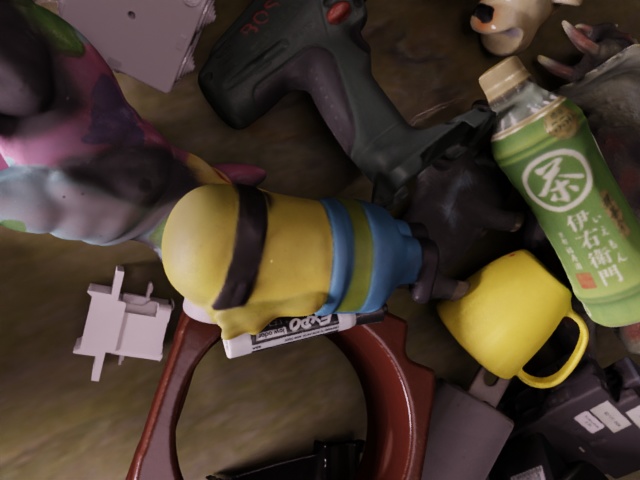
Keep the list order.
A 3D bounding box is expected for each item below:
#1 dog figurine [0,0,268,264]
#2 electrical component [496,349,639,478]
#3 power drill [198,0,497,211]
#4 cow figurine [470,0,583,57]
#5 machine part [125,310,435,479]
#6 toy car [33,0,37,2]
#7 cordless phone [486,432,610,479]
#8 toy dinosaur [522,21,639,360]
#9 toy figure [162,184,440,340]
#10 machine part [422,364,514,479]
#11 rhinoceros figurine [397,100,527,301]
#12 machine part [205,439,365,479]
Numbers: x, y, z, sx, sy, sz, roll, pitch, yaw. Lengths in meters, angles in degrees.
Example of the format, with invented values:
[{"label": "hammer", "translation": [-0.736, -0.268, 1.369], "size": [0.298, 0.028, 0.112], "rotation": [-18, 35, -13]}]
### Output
[{"label": "dog figurine", "translation": [-0.131, -0.062, 0.372], "size": [0.219, 0.109, 0.191], "rotation": [0, 113, -23]}, {"label": "electrical component", "translation": [0.253, 0.170, 0.508], "size": [0.134, 0.058, 0.114], "rotation": [-38, 109, 23]}, {"label": "power drill", "translation": [0.037, -0.140, 0.418], "size": [0.232, 0.086, 0.207], "rotation": [-40, 86, -7]}, {"label": "cow figurine", "translation": [0.165, -0.253, 0.455], "size": [0.127, 0.086, 0.194], "rotation": [-22, 130, -16]}, {"label": "machine part", "translation": [-0.025, 0.138, 0.406], "size": [0.201, 0.087, 0.201], "rotation": [19, 70, -14]}, {"label": "toy car", "translation": [-0.177, -0.245, 0.340], "size": [0.056, 0.074, 0.201], "rotation": [9, 114, -30]}, {"label": "cordless phone", "translation": [0.224, 0.268, 0.491], "size": [0.184, 0.146, 0.089], "rotation": [33, 38, -16]}, {"label": "toy dinosaur", "translation": [0.260, -0.016, 0.508], "size": [0.192, 0.131, 0.404], "rotation": [13, 96, -1]}, {"label": "toy figure", "translation": [-0.011, 0.007, 0.354], "size": [0.180, 0.082, 0.089], "rotation": [-2, 100, -15]}, {"label": "machine part", "translation": [0.099, 0.215, 0.480], "size": [0.079, 0.079, 0.243], "rotation": [35, 83, -16]}, {"label": "rhinoceros figurine", "translation": [0.117, -0.035, 0.482], "size": [0.112, 0.073, 0.190], "rotation": [34, 84, -6]}, {"label": "machine part", "translation": [-0.027, 0.212, 0.459], "size": [0.139, 0.039, 0.084], "rotation": [2, 97, -20]}]
